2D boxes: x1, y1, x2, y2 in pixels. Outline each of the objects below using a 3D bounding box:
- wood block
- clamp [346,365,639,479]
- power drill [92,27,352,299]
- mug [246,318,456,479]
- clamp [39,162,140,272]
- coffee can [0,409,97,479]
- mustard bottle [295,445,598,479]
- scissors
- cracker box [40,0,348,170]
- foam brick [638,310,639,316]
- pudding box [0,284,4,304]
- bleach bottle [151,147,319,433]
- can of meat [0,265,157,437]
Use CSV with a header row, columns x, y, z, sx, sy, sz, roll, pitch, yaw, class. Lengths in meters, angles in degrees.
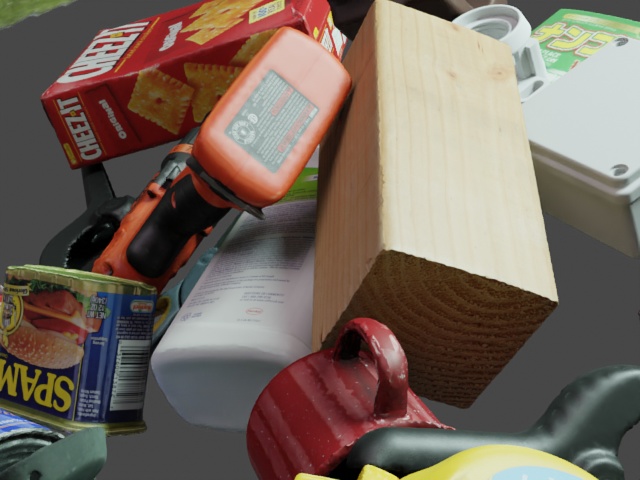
x,y,z,sx,sy,sz,roll,pitch,yaw,class
0.053,-0.027,0.570,0.090,0.091,0.206,17,42,-14,wood block
0.096,0.094,0.425,0.171,0.120,0.039,-34,8,-19,clamp
-0.054,-0.051,0.643,0.188,0.057,0.184,-36,21,58,power drill
0.017,0.089,0.470,0.093,0.117,0.082,-6,24,-20,mug
-0.147,-0.014,0.765,0.165,0.036,0.209,-2,37,32,clamp
-0.199,0.130,0.554,0.141,0.102,0.102,11,49,40,coffee can
0.078,0.122,0.356,0.191,0.058,0.096,21,56,5,mustard bottle
-0.062,0.025,0.680,0.096,0.016,0.201,16,53,47,scissors
-0.091,-0.143,0.843,0.214,0.072,0.164,-13,26,14,cracker box
0.191,0.038,0.478,0.078,0.053,0.051,7,46,36,foam brick
-0.237,0.084,0.692,0.113,0.039,0.090,-37,38,-15,pudding box
-0.004,0.001,0.639,0.103,0.068,0.250,-3,39,27,bleach bottle
-0.142,0.061,0.613,0.102,0.057,0.084,7,89,38,can of meat
